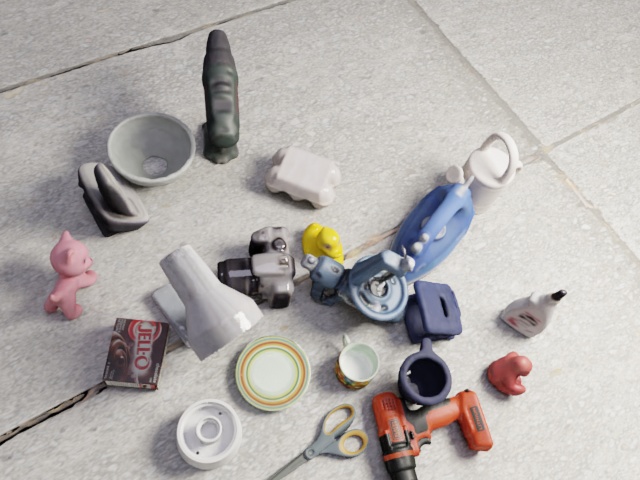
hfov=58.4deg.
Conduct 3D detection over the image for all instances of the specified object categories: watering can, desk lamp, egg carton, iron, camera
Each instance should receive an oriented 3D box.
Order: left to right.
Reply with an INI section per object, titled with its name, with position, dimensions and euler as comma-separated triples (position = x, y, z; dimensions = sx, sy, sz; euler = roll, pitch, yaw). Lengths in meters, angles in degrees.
[desk lamp]
position = -0.194, 0.107, 0.934
dimensions = 0.118, 0.213, 0.203
euler = -35, 74, -24
[camera]
position = -0.118, 0.047, 1.043
dimensions = 0.137, 0.101, 0.143
euler = -3, 64, -12
[egg carton]
position = -0.033, -0.127, 1.166
dimensions = 0.150, 0.069, 0.107
euler = 19, 61, 0
[iron]
position = 0.217, -0.017, 1.114
dimensions = 0.118, 0.141, 0.259
euler = 36, 63, 9
[watering can]
position = 0.339, -0.138, 1.169
dimensions = 0.173, 0.194, 0.101
euler = -35, 74, -24

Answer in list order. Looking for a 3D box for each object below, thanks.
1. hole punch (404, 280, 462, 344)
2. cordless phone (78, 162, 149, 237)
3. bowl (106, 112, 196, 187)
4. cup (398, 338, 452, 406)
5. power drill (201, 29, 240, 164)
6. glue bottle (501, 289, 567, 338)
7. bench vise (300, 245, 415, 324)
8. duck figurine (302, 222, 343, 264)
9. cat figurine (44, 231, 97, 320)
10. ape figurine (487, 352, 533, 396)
[hole punch]
position = 0.215, 0.130, 1.068
dimensions = 0.101, 0.091, 0.108
euler = -5, 64, -12
[cordless phone]
position = -0.379, -0.102, 1.024
dimensions = 0.094, 0.185, 0.147
euler = -31, 72, -23
[bowl]
position = -0.328, -0.166, 1.129
dimensions = 0.167, 0.074, 0.167
euler = 4, 63, -8
[cup]
position = 0.173, 0.238, 1.002
dimensions = 0.092, 0.095, 0.118
euler = 10, 62, -5
[power drill]
position = -0.196, -0.260, 1.125
dimensions = 0.076, 0.208, 0.229
euler = -4, 64, -12
[glue bottle]
position = 0.404, 0.126, 1.057
dimensions = 0.078, 0.173, 0.037
euler = 31, 62, 6
[bench vise]
position = 0.070, 0.073, 0.997
dimensions = 0.207, 0.219, 0.121
euler = 5, 62, -7
[duck figurine]
position = 0.010, 0.004, 1.097
dimensions = 0.078, 0.086, 0.104
euler = -24, 70, -21
[cat figurine]
position = -0.429, 0.055, 0.972
dimensions = 0.067, 0.117, 0.128
euler = 13, 62, -3
[ape figurine]
position = 0.352, 0.236, 1.037
dimensions = 0.076, 0.092, 0.078
euler = 20, 61, 1
